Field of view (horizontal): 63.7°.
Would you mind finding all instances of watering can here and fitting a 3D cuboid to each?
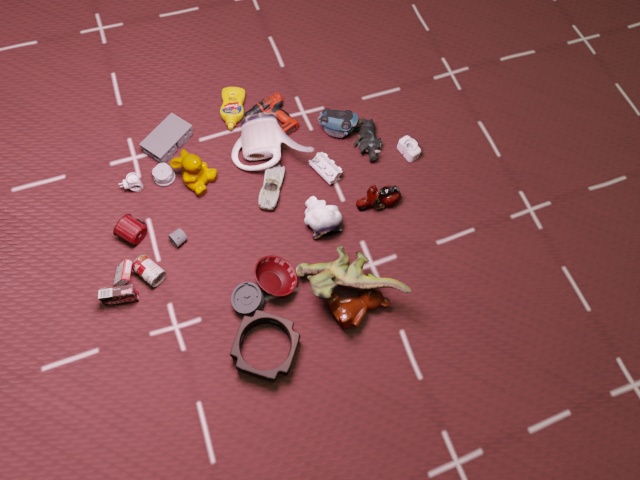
[{"bbox_3d":[-0.189,-0.387,1.978,0.346,0.103,0.227,-11,77,19],"label":"watering can"}]

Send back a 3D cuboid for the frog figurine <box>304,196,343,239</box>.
[{"bbox_3d":[0.006,-0.095,1.894,0.137,0.122,0.161,-21,79,8],"label":"frog figurine"}]

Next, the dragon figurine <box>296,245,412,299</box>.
[{"bbox_3d":[0.077,0.140,1.720,0.246,0.120,0.413,-29,34,-35],"label":"dragon figurine"}]
